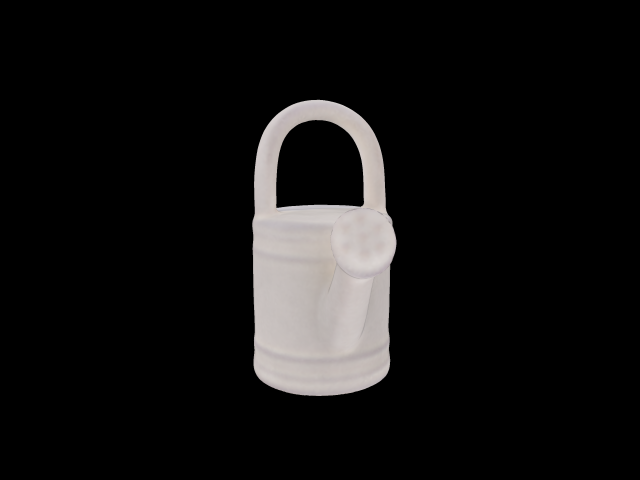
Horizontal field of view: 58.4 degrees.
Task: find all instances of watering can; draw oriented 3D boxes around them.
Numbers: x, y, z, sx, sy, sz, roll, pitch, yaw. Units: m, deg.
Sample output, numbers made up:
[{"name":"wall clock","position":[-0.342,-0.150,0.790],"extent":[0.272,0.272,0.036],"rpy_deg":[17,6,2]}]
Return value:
[{"name":"watering can","position":[0.006,0.001,0.401],"extent":[0.101,0.194,0.172],"rpy_deg":[-8,13,-36]}]
